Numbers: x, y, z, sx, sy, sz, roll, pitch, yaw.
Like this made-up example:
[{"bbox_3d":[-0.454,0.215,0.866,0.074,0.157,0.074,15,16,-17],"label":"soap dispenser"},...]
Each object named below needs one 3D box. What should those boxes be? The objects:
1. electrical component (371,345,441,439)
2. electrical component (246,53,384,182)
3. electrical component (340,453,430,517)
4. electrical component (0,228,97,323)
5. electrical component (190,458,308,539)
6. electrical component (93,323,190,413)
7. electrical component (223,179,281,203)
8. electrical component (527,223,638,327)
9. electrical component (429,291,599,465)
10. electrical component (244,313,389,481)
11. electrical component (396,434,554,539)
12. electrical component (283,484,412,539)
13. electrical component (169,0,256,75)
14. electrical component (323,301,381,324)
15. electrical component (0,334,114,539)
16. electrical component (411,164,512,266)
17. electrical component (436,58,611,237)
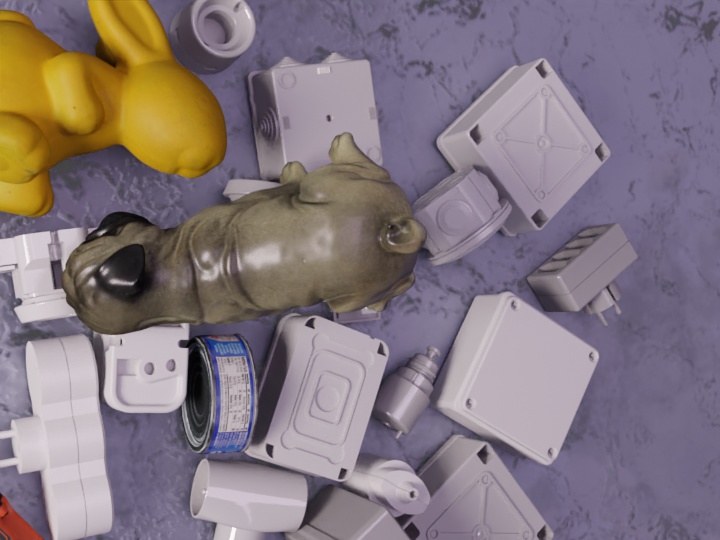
[{"bbox_3d":[0.039,0.095,0.862,0.040,0.040,0.078,41,72,-19],"label":"electrical component"},{"bbox_3d":[-0.033,-0.115,0.829,0.100,0.048,0.099,-11,96,-26],"label":"electrical component"},{"bbox_3d":[0.021,0.167,0.827,0.043,0.081,0.043,1,87,-26],"label":"electrical component"},{"bbox_3d":[-0.210,0.004,0.736,0.078,0.058,0.057,-9,89,-27],"label":"electrical component"},{"bbox_3d":[-0.086,0.184,0.794,0.077,0.044,0.079,14,88,-21],"label":"electrical component"},{"bbox_3d":[-0.155,0.051,0.759,0.054,0.059,0.095,4,86,-26],"label":"electrical component"},{"bbox_3d":[-0.076,-0.036,0.803,0.078,0.058,0.057,7,87,-25],"label":"electrical component"},{"bbox_3d":[0.204,0.013,0.943,0.083,0.047,0.075,-38,103,-22],"label":"electrical component"},{"bbox_3d":[0.129,0.090,0.897,0.109,0.056,0.108,32,74,-21],"label":"electrical component"},{"bbox_3d":[-0.036,0.096,0.816,0.078,0.057,0.113,22,78,-23],"label":"electrical component"},{"bbox_3d":[0.083,0.209,0.869,0.109,0.056,0.108,-42,105,-22],"label":"electrical component"},{"bbox_3d":[0.008,0.223,0.802,0.056,0.109,0.108,-41,105,-20],"label":"electrical component"},{"bbox_3d":[-0.108,-0.177,0.799,0.055,0.047,0.055,1,87,-26],"label":"electrical component"},{"bbox_3d":[0.000,0.000,0.835,0.042,0.064,0.081,-5,89,-27],"label":"electrical component"},{"bbox_3d":[-0.215,0.117,0.730,0.074,0.052,0.138,-7,90,-26],"label":"electrical component"},{"bbox_3d":[0.078,-0.044,0.867,0.080,0.080,0.051,-41,100,-22],"label":"electrical component"},{"bbox_3d":[0.139,-0.103,0.911,0.109,0.056,0.108,-45,106,-21],"label":"electrical component"}]
